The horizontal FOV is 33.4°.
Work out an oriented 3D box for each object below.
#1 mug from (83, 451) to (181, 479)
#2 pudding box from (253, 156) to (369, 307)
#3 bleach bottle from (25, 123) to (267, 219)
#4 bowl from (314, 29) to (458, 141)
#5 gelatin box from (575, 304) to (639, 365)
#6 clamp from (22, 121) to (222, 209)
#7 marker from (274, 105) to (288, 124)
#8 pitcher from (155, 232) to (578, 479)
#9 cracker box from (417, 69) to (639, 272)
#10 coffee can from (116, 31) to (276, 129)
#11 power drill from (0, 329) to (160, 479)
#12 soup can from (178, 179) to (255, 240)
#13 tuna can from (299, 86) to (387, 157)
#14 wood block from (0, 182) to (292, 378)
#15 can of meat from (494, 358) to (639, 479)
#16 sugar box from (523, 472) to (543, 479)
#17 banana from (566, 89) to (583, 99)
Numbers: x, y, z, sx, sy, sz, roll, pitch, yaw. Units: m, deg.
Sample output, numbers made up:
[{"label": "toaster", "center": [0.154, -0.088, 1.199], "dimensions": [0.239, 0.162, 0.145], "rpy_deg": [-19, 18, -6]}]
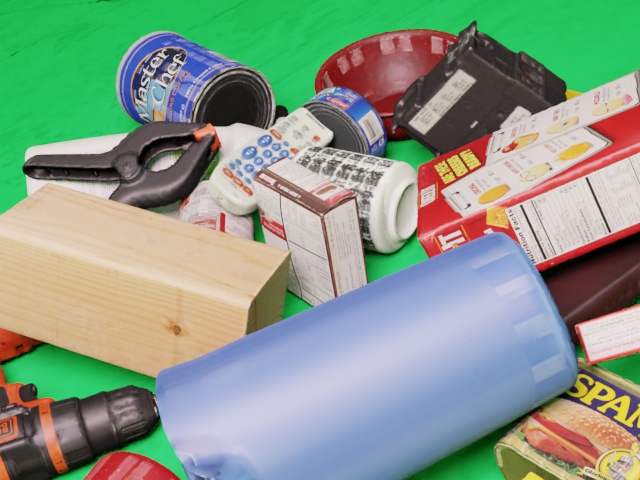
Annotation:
[{"label": "mug", "center": [-0.117, 0.194, 0.665], "dimensions": [0.117, 0.093, 0.081], "rpy_deg": [32, 44, 6]}, {"label": "pudding box", "center": [-0.006, 0.001, 0.844], "dimensions": [0.039, 0.113, 0.090], "rpy_deg": [-33, 42, -27]}, {"label": "bleach bottle", "center": [-0.137, -0.051, 0.982], "dimensions": [0.250, 0.102, 0.068], "rpy_deg": [-6, 1, -3]}, {"label": "bowl", "center": [0.078, -0.145, 1.051], "dimensions": [0.162, 0.055, 0.162], "rpy_deg": [-9, 37, 7]}, {"label": "gelatin box", "center": [0.217, 0.051, 0.672], "dimensions": [0.089, 0.030, 0.073], "rpy_deg": [-24, -14, 33]}, {"label": "clamp", "center": [-0.171, -0.060, 0.920], "dimensions": [0.171, 0.039, 0.120], "rpy_deg": [-34, 72, -12]}, {"label": "marker", "center": [-0.032, -0.100, 1.059], "dimensions": [0.020, 0.020, 0.121], "rpy_deg": [-16, 37, -2]}, {"label": "pitcher", "center": [0.030, 0.091, 0.676], "dimensions": [0.243, 0.145, 0.149], "rpy_deg": [-26, 46, 2]}, {"label": "cracker box", "center": [0.183, -0.046, 0.805], "dimensions": [0.214, 0.072, 0.164], "rpy_deg": [-24, 18, 15]}, {"label": "coffee can", "center": [-0.127, -0.144, 1.078], "dimensions": [0.102, 0.103, 0.140], "rpy_deg": [-34, 42, -24]}, {"label": "power drill", "center": [-0.226, 0.110, 0.822], "dimensions": [0.184, 0.057, 0.188], "rpy_deg": [-16, 36, -11]}, {"label": "soup can", "center": [-0.090, 0.002, 0.907], "dimensions": [0.068, 0.068, 0.102], "rpy_deg": [-10, 37, 6]}, {"label": "tuna can", "center": [0.019, -0.098, 0.984], "dimensions": [0.086, 0.086, 0.033], "rpy_deg": [18, 46, 35]}, {"label": "wood block", "center": [-0.137, 0.037, 0.806], "dimensions": [0.206, 0.091, 0.090], "rpy_deg": [16, 30, 13]}, {"label": "can of meat", "center": [0.172, 0.133, 0.664], "dimensions": [0.083, 0.057, 0.102], "rpy_deg": [-39, 43, -25]}, {"label": "sugar box", "center": [0.097, 0.217, 0.589], "dimensions": [0.176, 0.048, 0.093], "rpy_deg": [-35, 42, -27]}, {"label": "banana", "center": [0.237, -0.089, 0.941], "dimensions": [0.069, 0.037, 0.198], "rpy_deg": [-11, 37, 3]}]
